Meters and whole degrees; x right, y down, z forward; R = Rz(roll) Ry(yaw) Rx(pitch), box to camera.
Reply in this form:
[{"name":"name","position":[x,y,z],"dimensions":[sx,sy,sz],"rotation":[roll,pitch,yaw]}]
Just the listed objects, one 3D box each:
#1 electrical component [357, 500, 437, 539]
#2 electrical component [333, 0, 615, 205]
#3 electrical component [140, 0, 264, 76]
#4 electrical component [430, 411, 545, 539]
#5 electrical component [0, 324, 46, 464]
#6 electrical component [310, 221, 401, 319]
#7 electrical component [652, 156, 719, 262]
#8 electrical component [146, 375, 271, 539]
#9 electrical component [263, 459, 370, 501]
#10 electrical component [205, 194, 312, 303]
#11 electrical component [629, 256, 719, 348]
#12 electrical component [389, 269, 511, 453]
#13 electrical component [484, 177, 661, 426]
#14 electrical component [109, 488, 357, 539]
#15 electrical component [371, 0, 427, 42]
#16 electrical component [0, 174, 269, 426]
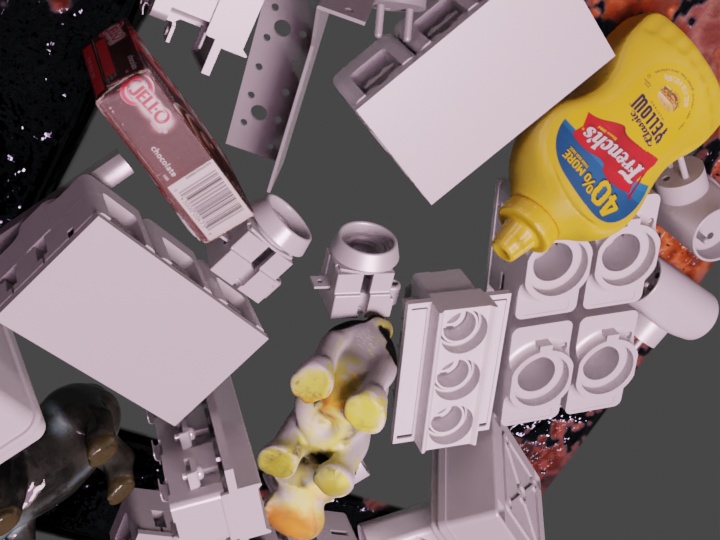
[{"name":"electrical component","position":[0.043,0.235,0.900],"dimensions":[0.077,0.043,0.079],"rotation":[-15,123,-12]},{"name":"electrical component","position":[0.070,-0.130,0.683],"dimensions":[0.150,0.061,0.089],"rotation":[-39,125,4]},{"name":"electrical component","position":[-0.089,-0.159,0.617],"dimensions":[0.064,0.042,0.081],"rotation":[17,111,-27]},{"name":"electrical component","position":[0.102,0.183,0.848],"dimensions":[0.056,0.108,0.108],"rotation":[-19,128,20]},{"name":"electrical component","position":[-0.246,0.066,0.645],"dimensions":[0.078,0.113,0.057],"rotation":[-33,144,0]},{"name":"electrical component","position":[0.000,0.000,0.744],"dimensions":[0.066,0.048,0.055],"rotation":[-2,127,-20]},{"name":"electrical component","position":[0.236,-0.056,0.781],"dimensions":[0.044,0.077,0.079],"rotation":[-30,125,-2]},{"name":"electrical component","position":[-0.106,0.129,0.733],"dimensions":[0.063,0.121,0.078],"rotation":[-13,123,-10]},{"name":"electrical component","position":[-0.038,0.159,0.824],"dimensions":[0.081,0.043,0.043],"rotation":[-31,125,-2]},{"name":"electrical component","position":[-0.066,-0.017,0.709],"dimensions":[0.055,0.048,0.066],"rotation":[-41,125,15]},{"name":"electrical component","position":[0.232,0.035,0.854],"dimensions":[0.077,0.043,0.079],"rotation":[29,106,-32]},{"name":"electrical component","position":[0.061,0.065,0.795],"dimensions":[0.079,0.063,0.121],"rotation":[-6,121,-18]},{"name":"electrical component","position":[0.154,0.023,0.806],"dimensions":[0.105,0.060,0.186],"rotation":[-8,121,-17]},{"name":"electrical component","position":[-0.103,0.232,0.833],"dimensions":[0.186,0.060,0.105],"rotation":[14,113,-27]},{"name":"electrical component","position":[0.023,-0.177,0.640],"dimensions":[0.077,0.043,0.079],"rotation":[3,96,-22]},{"name":"electrical component","position":[-0.146,0.020,0.682],"dimensions":[0.089,0.061,0.150],"rotation":[-43,129,8]}]
